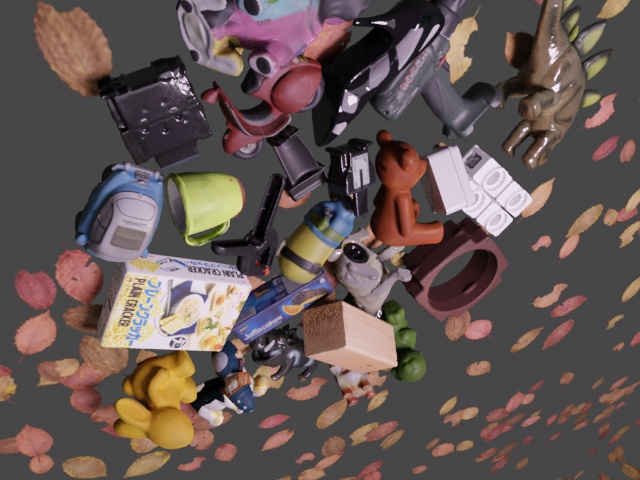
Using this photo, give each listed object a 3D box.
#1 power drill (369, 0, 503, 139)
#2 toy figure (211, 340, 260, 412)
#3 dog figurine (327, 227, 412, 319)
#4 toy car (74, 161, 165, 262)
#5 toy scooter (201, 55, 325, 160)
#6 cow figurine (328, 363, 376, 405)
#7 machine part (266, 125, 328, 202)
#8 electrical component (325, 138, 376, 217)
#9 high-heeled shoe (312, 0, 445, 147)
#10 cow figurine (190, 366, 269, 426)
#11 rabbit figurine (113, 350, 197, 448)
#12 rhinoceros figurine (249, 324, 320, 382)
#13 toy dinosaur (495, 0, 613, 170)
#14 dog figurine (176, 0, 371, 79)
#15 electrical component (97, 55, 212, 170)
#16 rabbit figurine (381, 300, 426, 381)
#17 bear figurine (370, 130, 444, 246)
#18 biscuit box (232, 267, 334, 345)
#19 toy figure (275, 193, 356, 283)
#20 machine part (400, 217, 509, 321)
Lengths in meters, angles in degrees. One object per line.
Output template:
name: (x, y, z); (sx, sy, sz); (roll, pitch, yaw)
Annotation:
power drill: (0.200, -0.263, 0.839); (0.207, 0.086, 0.232); (25, 113, -44)
toy figure: (-0.166, 0.260, 1.020); (0.058, 0.155, 0.064); (1, 126, -32)
dog figurine: (0.068, 0.085, 1.046); (0.172, 0.121, 0.190); (19, 134, -11)
toy car: (-0.278, -0.024, 0.766); (0.109, 0.103, 0.161); (18, 118, -38)
toy scooter: (-0.086, -0.196, 0.738); (0.184, 0.075, 0.135); (-41, 147, 13)
cow figurine: (0.062, 0.286, 1.200); (0.085, 0.127, 0.194); (-26, 149, 0)
machine part: (-0.038, -0.122, 0.857); (0.084, 0.039, 0.138); (-26, 136, 0)
electrical component: (0.053, -0.101, 0.882); (0.075, 0.048, 0.119); (-29, 124, -34)
high-heeled shoe: (0.079, -0.237, 0.786); (0.145, 0.086, 0.248); (-10, 149, -27)
cow figurine: (-0.188, 0.302, 1.090); (0.167, 0.068, 0.098); (-34, 118, 19)
rabbit figurine: (-0.290, 0.300, 0.977); (0.162, 0.173, 0.121); (-4, 132, -31)
rhinoceros figurine: (-0.071, 0.227, 1.101); (0.190, 0.073, 0.112); (23, 114, -39)
toy dinosaur: (0.391, -0.276, 0.910); (0.198, 0.105, 0.470); (-41, 147, -5)
dog figurine: (-0.046, -0.296, 0.674); (0.219, 0.192, 0.108); (-47, 141, -36)
electrical component: (-0.213, -0.163, 0.718); (0.115, 0.058, 0.134); (-23, 133, -6)
rabbit figurine: (0.169, 0.248, 1.176); (0.121, 0.170, 0.158); (-30, 133, -2)
bear figurine: (0.149, -0.089, 0.932); (0.132, 0.120, 0.195); (-11, 125, -25)
biscuit box: (-0.077, 0.114, 1.014); (0.203, 0.059, 0.062); (-31, 134, -2)
toy figure: (-0.004, -0.004, 0.935); (0.180, 0.089, 0.082); (-44, 126, 14)
machine part: (0.283, 0.063, 1.146); (0.201, 0.087, 0.200); (-41, 133, 10)
